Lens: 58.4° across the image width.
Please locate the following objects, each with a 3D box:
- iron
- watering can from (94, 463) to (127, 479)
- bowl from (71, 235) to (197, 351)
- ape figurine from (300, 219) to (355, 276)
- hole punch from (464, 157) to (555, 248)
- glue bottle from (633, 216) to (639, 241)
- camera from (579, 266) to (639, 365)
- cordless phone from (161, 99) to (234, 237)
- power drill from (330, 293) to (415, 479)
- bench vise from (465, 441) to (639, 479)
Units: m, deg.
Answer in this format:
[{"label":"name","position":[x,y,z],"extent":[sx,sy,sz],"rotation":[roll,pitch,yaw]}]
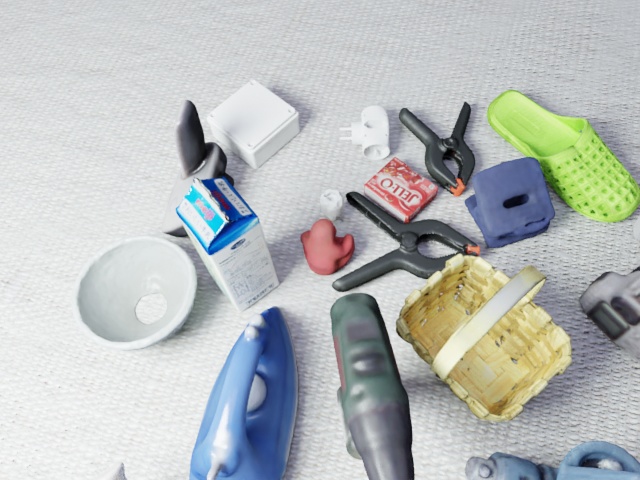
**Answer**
[{"label":"iron","position":[-0.089,0.178,0.694],"extent":[0.118,0.141,0.258],"rotation":[7,63,7]},{"label":"watering can","position":[-0.185,0.319,0.596],"extent":[0.172,0.194,0.101],"rotation":[30,68,17]},{"label":"bowl","position":[-0.245,0.081,0.790],"extent":[0.167,0.075,0.167],"rotation":[-1,62,2]},{"label":"ape figurine","position":[0.007,0.003,0.808],"extent":[0.077,0.092,0.076],"rotation":[23,66,14]},{"label":"hole punch","position":[0.277,-0.054,0.824],"extent":[0.109,0.091,0.101],"rotation":[-18,63,-6]},{"label":"glue bottle","position":[0.490,-0.046,0.762],"extent":[0.078,0.173,0.037],"rotation":[5,63,6]},{"label":"camera","position":[0.441,0.079,0.740],"extent":[0.137,0.101,0.143],"rotation":[-34,66,-14]},{"label":"cordless phone","position":[-0.192,-0.098,0.818],"extent":[0.094,0.185,0.147],"rotation":[4,63,6]},{"label":"power drill","position":[0.059,0.185,0.644],"extent":[0.075,0.208,0.229],"rotation":[-11,62,-2]},{"label":"bench vise","position":[0.263,0.269,0.584],"extent":[0.207,0.220,0.121],"rotation":[-5,62,1]}]
